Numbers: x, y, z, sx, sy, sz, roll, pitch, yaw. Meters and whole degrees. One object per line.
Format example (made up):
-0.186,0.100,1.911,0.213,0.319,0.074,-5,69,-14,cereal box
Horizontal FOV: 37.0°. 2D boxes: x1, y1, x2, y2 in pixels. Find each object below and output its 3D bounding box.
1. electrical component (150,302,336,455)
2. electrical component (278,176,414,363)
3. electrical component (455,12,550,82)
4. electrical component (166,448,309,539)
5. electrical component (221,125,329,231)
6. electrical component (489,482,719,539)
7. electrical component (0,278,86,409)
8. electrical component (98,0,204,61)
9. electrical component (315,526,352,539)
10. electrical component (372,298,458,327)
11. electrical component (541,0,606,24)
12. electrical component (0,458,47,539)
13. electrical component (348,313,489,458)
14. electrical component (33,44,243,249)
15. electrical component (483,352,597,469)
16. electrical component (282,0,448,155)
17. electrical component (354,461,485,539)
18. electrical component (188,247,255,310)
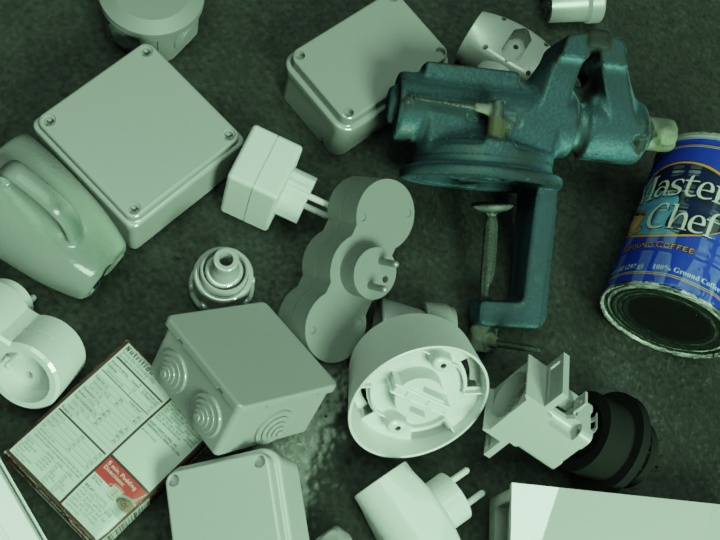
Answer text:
-0.080,0.071,0.718,0.100,0.048,0.099,-7,44,-48,electrical component
0.000,0.000,0.757,0.052,0.074,0.138,30,80,-35,electrical component
0.113,-0.158,0.872,0.077,0.043,0.079,32,67,2,electrical component
-0.076,0.178,0.691,0.078,0.057,0.113,-14,72,10,electrical component
-0.056,-0.059,0.791,0.077,0.065,0.047,25,68,-3,electrical component
0.184,0.213,0.739,0.186,0.060,0.105,8,69,-8,electrical component
-0.248,0.030,0.731,0.138,0.052,0.073,33,31,-3,electrical component
-0.162,-0.205,0.834,0.080,0.051,0.080,4,69,-9,electrical component
-0.009,0.204,0.720,0.035,0.035,0.061,-34,82,-20,electrical component
0.039,0.044,0.783,0.055,0.045,0.045,5,69,-9,electrical component
0.181,-0.229,0.914,0.046,0.040,0.040,-6,71,-6,electrical component
-0.262,0.171,0.673,0.109,0.056,0.108,-30,78,-19,electrical component
0.038,0.081,0.738,0.099,0.099,0.064,4,28,-9,electrical component
-0.161,-0.091,0.789,0.108,0.056,0.109,45,69,8,electrical component
0.124,0.100,0.741,0.064,0.081,0.042,36,36,-13,electrical component
0.004,-0.155,0.843,0.113,0.057,0.078,-36,80,-20,electrical component
0.050,0.166,0.740,0.079,0.043,0.077,-31,78,-19,electrical component
-0.097,0.003,0.763,0.048,0.062,0.048,4,69,-9,electrical component
